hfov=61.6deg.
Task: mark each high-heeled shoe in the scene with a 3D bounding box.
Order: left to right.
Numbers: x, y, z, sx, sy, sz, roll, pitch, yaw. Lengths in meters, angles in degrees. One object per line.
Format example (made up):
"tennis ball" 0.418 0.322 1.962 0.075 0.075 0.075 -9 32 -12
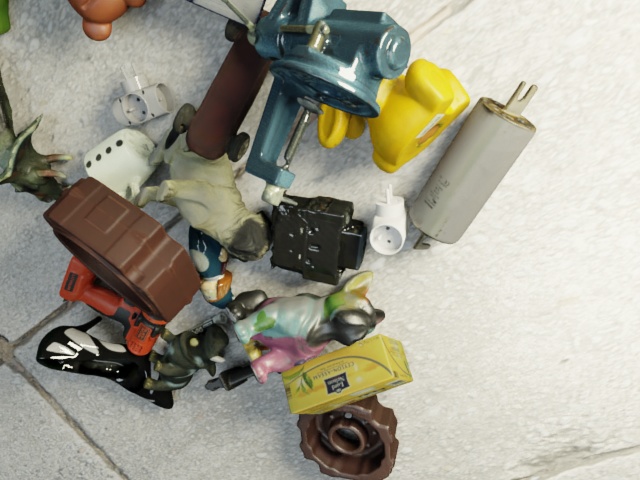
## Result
"high-heeled shoe" -0.369 0.238 0.940 0.086 0.145 0.248 -37 98 29

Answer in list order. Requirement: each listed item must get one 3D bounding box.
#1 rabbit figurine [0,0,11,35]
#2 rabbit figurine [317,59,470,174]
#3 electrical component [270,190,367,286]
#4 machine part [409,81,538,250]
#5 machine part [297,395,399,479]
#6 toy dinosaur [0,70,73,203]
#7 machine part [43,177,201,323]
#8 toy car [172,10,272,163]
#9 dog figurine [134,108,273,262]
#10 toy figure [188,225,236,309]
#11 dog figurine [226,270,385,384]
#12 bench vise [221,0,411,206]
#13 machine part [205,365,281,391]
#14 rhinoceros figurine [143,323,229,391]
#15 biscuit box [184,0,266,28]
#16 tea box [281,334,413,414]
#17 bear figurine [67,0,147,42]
"rabbit figurine" -0.489 -0.339 0.687 0.121 0.170 0.159 37 120 -3
"rabbit figurine" 0.068 -0.176 0.640 0.173 0.122 0.162 50 129 6
"electrical component" -0.002 -0.002 0.760 0.134 0.058 0.114 10 119 13
"machine part" 0.180 -0.081 0.652 0.079 0.079 0.243 31 120 2
"machine part" 0.048 0.323 0.901 0.180 0.056 0.179 7 116 15
"toy dinosaur" -0.525 -0.222 0.793 0.192 0.131 0.404 -21 103 12
"machine part" -0.278 0.019 0.767 0.201 0.087 0.201 32 158 14
"toy car" -0.102 -0.190 0.664 0.089 0.053 0.202 25 80 0
"dog figurine" -0.138 -0.074 0.764 0.190 0.172 0.121 27 171 -35
"toy figure" -0.169 0.046 0.837 0.064 0.058 0.154 31 134 55
"dog figurine" -0.017 0.114 0.801 0.219 0.192 0.108 -20 107 -11
"bench vise" -0.025 -0.157 0.566 0.224 0.128 0.240 24 94 28
"machine part" -0.119 0.222 0.900 0.139 0.084 0.039 -22 74 14
"rhinoceros figurine" -0.222 0.201 0.902 0.112 0.073 0.190 25 133 -25
"biscuit box" -0.155 -0.318 0.612 0.203 0.063 0.059 20 151 -13
"tea box" 0.041 0.203 0.802 0.170 0.098 0.068 -24 64 18
"bear figurine" -0.302 -0.362 0.666 0.120 0.132 0.195 -31 120 28
